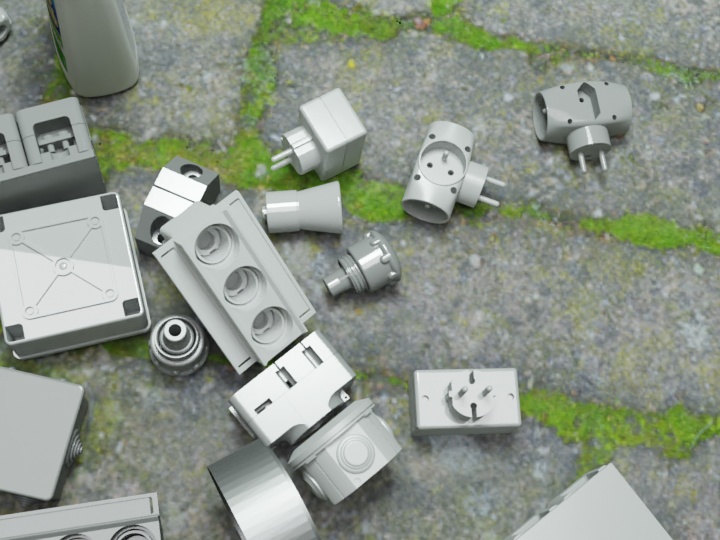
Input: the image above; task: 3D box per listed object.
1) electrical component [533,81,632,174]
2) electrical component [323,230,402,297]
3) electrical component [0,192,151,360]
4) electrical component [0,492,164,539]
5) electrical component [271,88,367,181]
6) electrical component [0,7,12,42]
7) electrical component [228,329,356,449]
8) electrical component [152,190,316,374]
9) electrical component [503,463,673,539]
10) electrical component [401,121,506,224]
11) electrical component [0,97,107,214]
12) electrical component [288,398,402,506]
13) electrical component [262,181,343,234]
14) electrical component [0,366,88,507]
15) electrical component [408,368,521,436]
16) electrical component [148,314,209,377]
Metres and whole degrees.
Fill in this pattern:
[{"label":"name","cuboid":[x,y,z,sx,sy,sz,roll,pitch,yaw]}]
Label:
[{"label":"electrical component","cuboid":[0.198,-0.122,0.944,0.077,0.043,0.079,-6,72,-8]},{"label":"electrical component","cuboid":[0.000,0.000,0.886,0.062,0.048,0.048,-29,78,-7]},{"label":"electrical component","cuboid":[-0.231,0.005,0.853,0.109,0.056,0.108,-13,74,-10]},{"label":"electrical component","cuboid":[-0.204,0.213,0.786,0.121,0.063,0.078,-7,73,-8]},{"label":"electrical component","cuboid":[-0.041,-0.104,0.902,0.077,0.065,0.047,-28,77,-14]},{"label":"electrical component","cuboid":[-0.333,-0.222,0.926,0.061,0.035,0.035,37,73,9]},{"label":"electrical component","cuboid":[-0.051,0.100,0.845,0.089,0.050,0.055,-38,80,-15]},{"label":"electrical component","cuboid":[-0.100,0.008,0.834,0.079,0.063,0.121,-39,118,-15]},{"label":"electrical component","cuboid":[0.155,0.230,0.818,0.150,0.061,0.089,-35,79,-15]},{"label":"electrical component","cuboid":[0.084,-0.077,0.917,0.079,0.044,0.077,20,72,1]},{"label":"electrical component","cuboid":[-0.287,-0.081,0.857,0.150,0.089,0.061,-17,75,-11]},{"label":"electrical component","cuboid":[-0.011,0.139,0.822,0.080,0.080,0.051,-38,85,-15]},{"label":"electrical component","cuboid":[-0.048,-0.050,0.898,0.065,0.044,0.044,-4,73,-2]},{"label":"electrical component","cuboid":[-0.261,0.125,0.816,0.100,0.048,0.099,13,72,-2]},{"label":"electrical component","cuboid":[0.085,0.100,0.845,0.083,0.075,0.047,-1,73,-6]},{"label":"electrical component","cuboid":[-0.143,0.055,0.843,0.048,0.062,0.048,2,72,-6]}]
